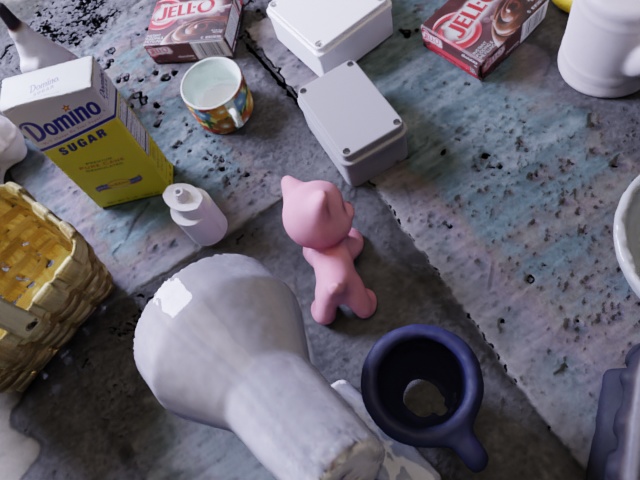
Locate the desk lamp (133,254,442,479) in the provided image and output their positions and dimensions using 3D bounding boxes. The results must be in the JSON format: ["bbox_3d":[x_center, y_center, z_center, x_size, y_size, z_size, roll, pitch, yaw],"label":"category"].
[{"bbox_3d":[-0.015,0.126,0.418,0.202,0.214,0.118,40,79,25],"label":"desk lamp"}]

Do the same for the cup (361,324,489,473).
[{"bbox_3d":[0.091,0.133,0.459,0.092,0.095,0.117,-35,63,-5],"label":"cup"}]

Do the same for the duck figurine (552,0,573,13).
[{"bbox_3d":[0.298,-0.298,0.619,0.077,0.086,0.104,-38,64,-7],"label":"duck figurine"}]

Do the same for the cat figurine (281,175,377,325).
[{"bbox_3d":[0.005,0.002,0.525,0.067,0.118,0.127,-16,63,5],"label":"cat figurine"}]

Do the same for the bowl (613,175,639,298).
[{"bbox_3d":[0.326,0.013,0.476,0.167,0.075,0.167,-5,65,10],"label":"bowl"}]

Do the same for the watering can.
[{"bbox_3d":[0.293,-0.225,0.526,0.101,0.194,0.172,-35,63,-5],"label":"watering can"}]

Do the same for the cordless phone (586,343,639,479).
[{"bbox_3d":[0.247,0.130,0.377,0.094,0.185,0.147,9,68,16],"label":"cordless phone"}]

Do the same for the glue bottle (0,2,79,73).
[{"bbox_3d":[-0.308,-0.199,0.652,0.037,0.173,0.078,-4,65,10],"label":"glue bottle"}]

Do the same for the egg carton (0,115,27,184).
[{"bbox_3d":[-0.440,-0.116,0.700,0.150,0.069,0.107,21,71,20],"label":"egg carton"}]
